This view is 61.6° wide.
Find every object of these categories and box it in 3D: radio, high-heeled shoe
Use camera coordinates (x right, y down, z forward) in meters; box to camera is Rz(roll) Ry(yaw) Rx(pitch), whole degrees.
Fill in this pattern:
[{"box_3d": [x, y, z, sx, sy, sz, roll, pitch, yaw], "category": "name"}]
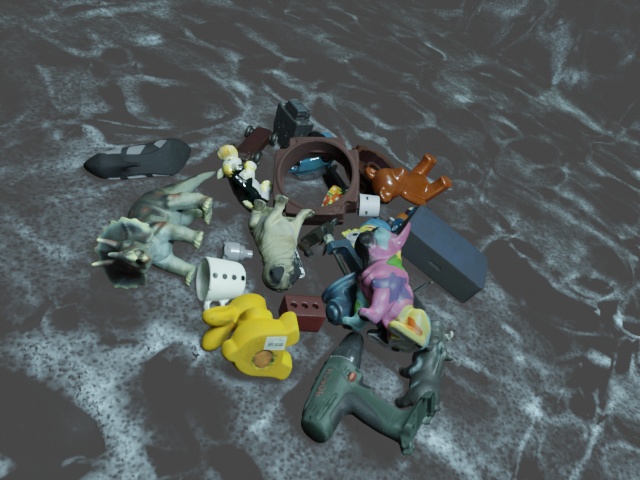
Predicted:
[{"box_3d": [0.288, 0.028, 1.272, 0.229, 0.073, 0.131, 39, 39, -3], "category": "radio"}, {"box_3d": [-0.419, -0.186, 1.250, 0.145, 0.086, 0.249, 1, 15, 21], "category": "high-heeled shoe"}]

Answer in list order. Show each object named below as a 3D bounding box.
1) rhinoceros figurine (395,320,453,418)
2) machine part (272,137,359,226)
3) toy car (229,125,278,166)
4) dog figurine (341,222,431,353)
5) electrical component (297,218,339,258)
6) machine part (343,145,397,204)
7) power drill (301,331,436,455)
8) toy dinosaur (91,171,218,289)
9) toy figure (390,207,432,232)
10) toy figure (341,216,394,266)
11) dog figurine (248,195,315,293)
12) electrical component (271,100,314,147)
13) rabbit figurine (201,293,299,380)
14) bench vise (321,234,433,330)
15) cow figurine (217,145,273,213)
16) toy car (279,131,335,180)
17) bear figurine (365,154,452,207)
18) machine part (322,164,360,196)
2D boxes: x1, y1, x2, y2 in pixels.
[{"box_3d": [0.199, 0.237, 1.007, 0.073, 0.112, 0.190, 21, 48, 1], "category": "rhinoceros figurine"}, {"box_3d": [-0.008, -0.139, 1.263, 0.202, 0.087, 0.201, 1, 71, 4], "category": "machine part"}, {"box_3d": [-0.177, -0.246, 1.415, 0.089, 0.053, 0.202, 19, 35, 2], "category": "toy car"}, {"box_3d": [0.138, 0.078, 1.000, 0.191, 0.108, 0.219, 26, 64, -7], "category": "dog figurine"}, {"box_3d": [-0.003, -0.003, 1.200, 0.045, 0.078, 0.102, 57, 43, -7], "category": "electrical component"}, {"box_3d": [0.142, -0.175, 1.450, 0.179, 0.056, 0.179, 28, 37, -24], "category": "machine part"}, {"box_3d": [0.088, 0.260, 0.918, 0.208, 0.085, 0.232, 20, 42, 24], "category": "power drill"}, {"box_3d": [-0.321, -0.036, 1.075, 0.192, 0.131, 0.405, 14, 34, -11], "category": "toy dinosaur"}, {"box_3d": [0.227, -0.043, 1.373, 0.154, 0.057, 0.064, -23, 51, -35], "category": "toy figure"}, {"box_3d": [0.116, 0.004, 1.251, 0.082, 0.089, 0.180, -3, 18, 30], "category": "toy figure"}, {"box_3d": [-0.107, 0.019, 1.138, 0.121, 0.172, 0.190, 22, 69, -24], "category": "dog figurine"}, {"box_3d": [-0.076, -0.315, 1.477, 0.058, 0.134, 0.115, -12, 49, -35], "category": "electrical component"}, {"box_3d": [-0.130, 0.161, 0.961, 0.162, 0.121, 0.173, -3, 31, -15], "category": "rabbit figurine"}, {"box_3d": [0.085, 0.085, 1.113, 0.223, 0.128, 0.241, -13, 60, -29], "category": "bench vise"}, {"box_3d": [-0.180, -0.132, 1.220, 0.167, 0.068, 0.098, 48, 35, -34], "category": "cow figurine"}, {"box_3d": [-0.027, -0.206, 1.399, 0.162, 0.102, 0.109, -24, 47, -10], "category": "toy car"}, {"box_3d": [0.217, -0.153, 1.351, 0.195, 0.132, 0.120, 11, 45, -46], "category": "bear figurine"}, {"box_3d": [0.048, -0.147, 1.423, 0.084, 0.039, 0.139, -14, 53, -26], "category": "machine part"}]
